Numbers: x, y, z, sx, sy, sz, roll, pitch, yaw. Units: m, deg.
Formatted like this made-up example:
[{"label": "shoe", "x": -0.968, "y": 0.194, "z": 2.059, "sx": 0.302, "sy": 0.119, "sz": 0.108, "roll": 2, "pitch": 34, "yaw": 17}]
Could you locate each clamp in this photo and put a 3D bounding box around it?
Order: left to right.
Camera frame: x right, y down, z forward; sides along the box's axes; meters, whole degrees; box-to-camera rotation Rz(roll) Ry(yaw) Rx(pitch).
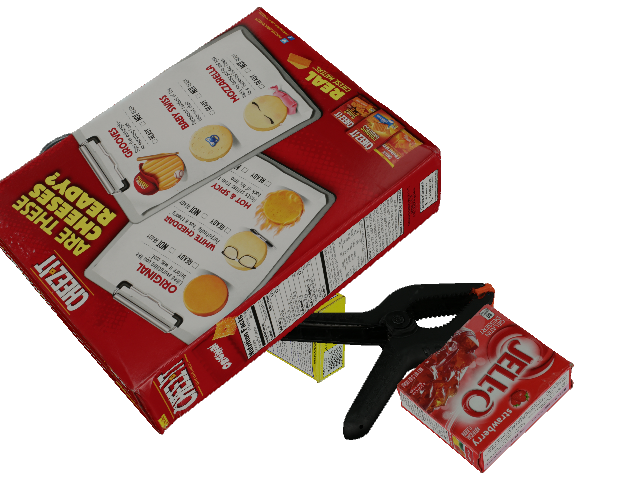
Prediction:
[{"label": "clamp", "x": 0.067, "y": 0.089, "z": 0.913, "sx": 0.209, "sy": 0.036, "sz": 0.165, "roll": -15, "pitch": 37, "yaw": -18}]

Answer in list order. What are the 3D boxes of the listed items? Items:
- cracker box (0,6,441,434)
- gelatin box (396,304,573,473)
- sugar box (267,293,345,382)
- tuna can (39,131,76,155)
[{"label": "cracker box", "x": -0.062, "y": -0.019, "z": 0.617, "sx": 0.213, "sy": 0.164, "sz": 0.072, "roll": -38, "pitch": -30, "yaw": -16}, {"label": "gelatin box", "x": 0.105, "y": 0.092, "z": 0.682, "sx": 0.089, "sy": 0.030, "sz": 0.073, "roll": -39, "pitch": 53, "yaw": -19}, {"label": "sugar box", "x": -0.051, "y": 0.068, "z": 1.115, "sx": 0.048, "sy": 0.093, "sz": 0.176, "roll": -27, "pitch": 41, "yaw": -37}, {"label": "tuna can", "x": -0.234, "y": -0.072, "z": 1.062, "sx": 0.086, "sy": 0.034, "sz": 0.086, "roll": 1, "pitch": 40, "yaw": -1}]
